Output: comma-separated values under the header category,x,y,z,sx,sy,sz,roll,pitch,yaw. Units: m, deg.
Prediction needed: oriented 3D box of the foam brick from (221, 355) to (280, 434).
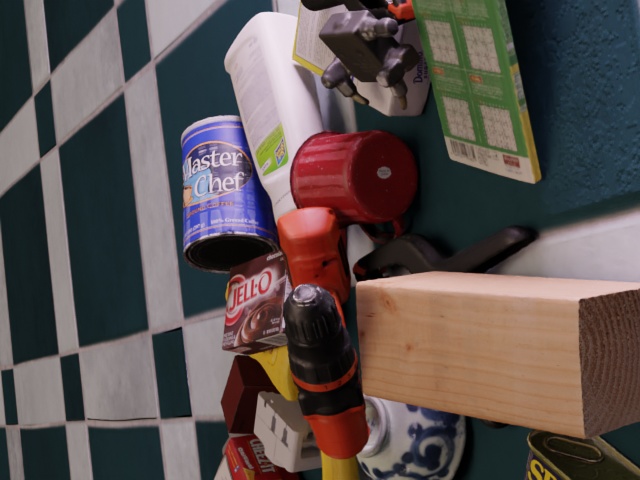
category,x,y,z,sx,sy,sz,roll,pitch,yaw
foam brick,-0.075,0.173,1.197,0.051,0.052,0.078,-112,34,-49

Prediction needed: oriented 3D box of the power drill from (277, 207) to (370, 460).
category,x,y,z,sx,sy,sz,roll,pitch,yaw
power drill,-0.002,0.059,0.878,0.187,0.057,0.184,-95,-5,-48

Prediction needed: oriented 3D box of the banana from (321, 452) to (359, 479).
category,x,y,z,sx,sy,sz,roll,pitch,yaw
banana,0.014,0.224,1.032,0.069,0.037,0.197,59,-156,-46

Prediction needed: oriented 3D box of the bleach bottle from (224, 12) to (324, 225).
category,x,y,z,sx,sy,sz,roll,pitch,yaw
bleach bottle,-0.036,-0.100,1.064,0.103,0.068,0.251,-47,47,50

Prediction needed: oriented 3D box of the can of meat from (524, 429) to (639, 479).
category,x,y,z,sx,sy,sz,roll,pitch,yaw
can of meat,0.184,0.192,0.746,0.102,0.057,0.084,40,130,52

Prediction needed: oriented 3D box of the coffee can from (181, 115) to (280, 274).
category,x,y,z,sx,sy,sz,roll,pitch,yaw
coffee can,-0.097,-0.047,1.142,0.103,0.102,0.140,137,135,-54

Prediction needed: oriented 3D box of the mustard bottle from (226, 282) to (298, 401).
category,x,y,z,sx,sy,sz,roll,pitch,yaw
mustard bottle,-0.053,0.088,1.151,0.192,0.058,0.096,40,125,53

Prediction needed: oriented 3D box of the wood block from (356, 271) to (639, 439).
category,x,y,z,sx,sy,sz,roll,pitch,yaw
wood block,0.128,0.074,0.759,0.207,0.090,0.090,1,97,50

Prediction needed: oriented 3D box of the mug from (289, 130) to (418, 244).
category,x,y,z,sx,sy,sz,roll,pitch,yaw
mug,0.038,-0.045,0.957,0.082,0.093,0.117,-1,123,56

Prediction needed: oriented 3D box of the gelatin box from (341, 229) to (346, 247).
category,x,y,z,sx,sy,sz,roll,pitch,yaw
gelatin box,-0.007,0.001,1.087,0.089,0.030,0.073,16,107,59

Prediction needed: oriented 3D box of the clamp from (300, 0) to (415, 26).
category,x,y,z,sx,sy,sz,roll,pitch,yaw
clamp,0.029,-0.218,0.903,0.172,0.039,0.120,55,155,37

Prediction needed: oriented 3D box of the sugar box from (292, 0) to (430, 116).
category,x,y,z,sx,sy,sz,roll,pitch,yaw
sugar box,0.039,-0.183,0.971,0.176,0.048,0.093,39,127,48

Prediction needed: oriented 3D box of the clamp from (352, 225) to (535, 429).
category,x,y,z,sx,sy,sz,roll,pitch,yaw
clamp,0.100,0.040,0.895,0.210,0.036,0.165,34,120,50

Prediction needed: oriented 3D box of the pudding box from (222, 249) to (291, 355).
category,x,y,z,sx,sy,sz,roll,pitch,yaw
pudding box,-0.053,0.063,1.072,0.114,0.039,0.090,-20,60,49

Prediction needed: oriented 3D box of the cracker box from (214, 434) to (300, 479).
category,x,y,z,sx,sy,sz,roll,pitch,yaw
cracker box,-0.071,0.348,1.201,0.164,0.072,0.214,60,142,41
